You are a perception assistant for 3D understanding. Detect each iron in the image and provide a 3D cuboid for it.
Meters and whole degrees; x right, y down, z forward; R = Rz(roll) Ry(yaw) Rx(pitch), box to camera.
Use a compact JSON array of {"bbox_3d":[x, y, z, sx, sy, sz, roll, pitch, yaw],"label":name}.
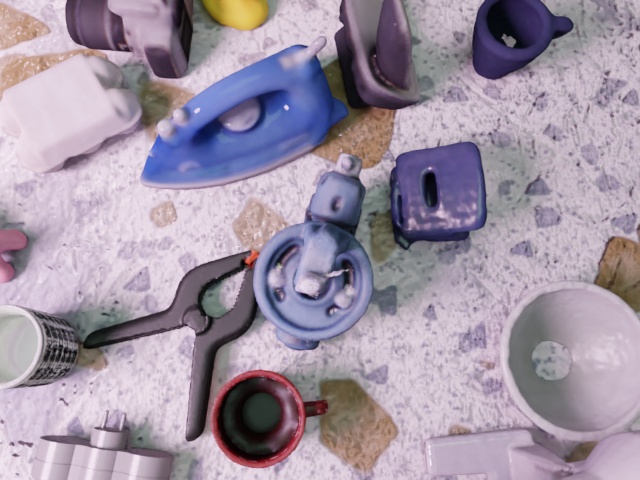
[{"bbox_3d":[-0.097,-0.140,0.637,0.258,0.141,0.118,-28,80,-8],"label":"iron"}]

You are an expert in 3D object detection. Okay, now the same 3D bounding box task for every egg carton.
[{"bbox_3d":[-0.289,-0.147,0.666,0.150,0.069,0.107,-32,81,-9],"label":"egg carton"}]

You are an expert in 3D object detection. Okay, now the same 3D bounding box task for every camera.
[{"bbox_3d":[-0.226,-0.280,0.683,0.137,0.101,0.143,3,77,-2],"label":"camera"}]

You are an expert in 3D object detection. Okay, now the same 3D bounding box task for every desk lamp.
[{"bbox_3d":[0.222,0.241,0.531,0.203,0.213,0.118,-5,78,-4],"label":"desk lamp"}]

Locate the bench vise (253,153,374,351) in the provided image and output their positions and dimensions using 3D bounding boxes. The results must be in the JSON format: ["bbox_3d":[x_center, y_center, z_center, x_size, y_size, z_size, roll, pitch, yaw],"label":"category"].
[{"bbox_3d":[-0.007,0.002,0.570,0.121,0.220,0.207,-1,77,-3],"label":"bench vise"}]

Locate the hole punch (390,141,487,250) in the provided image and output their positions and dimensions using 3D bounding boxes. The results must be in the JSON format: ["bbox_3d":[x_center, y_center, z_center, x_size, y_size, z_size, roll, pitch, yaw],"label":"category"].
[{"bbox_3d":[0.131,-0.050,0.654,0.101,0.091,0.109,-2,77,-3],"label":"hole punch"}]

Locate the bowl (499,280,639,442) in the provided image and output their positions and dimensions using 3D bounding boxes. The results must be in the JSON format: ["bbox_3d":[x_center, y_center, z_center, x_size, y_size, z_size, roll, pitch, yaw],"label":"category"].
[{"bbox_3d":[0.268,0.131,0.629,0.167,0.075,0.167,1,77,-3],"label":"bowl"}]

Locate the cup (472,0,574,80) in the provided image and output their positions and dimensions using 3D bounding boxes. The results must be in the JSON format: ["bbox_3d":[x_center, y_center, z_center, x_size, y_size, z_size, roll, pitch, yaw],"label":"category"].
[{"bbox_3d":[0.236,-0.241,0.700,0.118,0.095,0.092,-5,78,-4],"label":"cup"}]

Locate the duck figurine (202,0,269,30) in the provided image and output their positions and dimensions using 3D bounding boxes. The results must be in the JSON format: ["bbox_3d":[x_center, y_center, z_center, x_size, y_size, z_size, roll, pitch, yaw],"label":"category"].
[{"bbox_3d":[-0.111,-0.321,0.705,0.104,0.086,0.077,44,79,7],"label":"duck figurine"}]

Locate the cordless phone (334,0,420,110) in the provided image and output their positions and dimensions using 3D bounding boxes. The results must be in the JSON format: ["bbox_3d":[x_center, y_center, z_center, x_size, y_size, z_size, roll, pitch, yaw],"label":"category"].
[{"bbox_3d":[0.073,-0.241,0.646,0.094,0.185,0.147,-15,78,-6],"label":"cordless phone"}]

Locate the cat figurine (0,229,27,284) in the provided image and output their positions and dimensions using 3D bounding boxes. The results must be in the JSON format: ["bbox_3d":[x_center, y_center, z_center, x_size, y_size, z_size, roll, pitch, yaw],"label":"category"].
[{"bbox_3d":[-0.400,-0.003,0.603,0.128,0.118,0.067,11,77,0],"label":"cat figurine"}]
